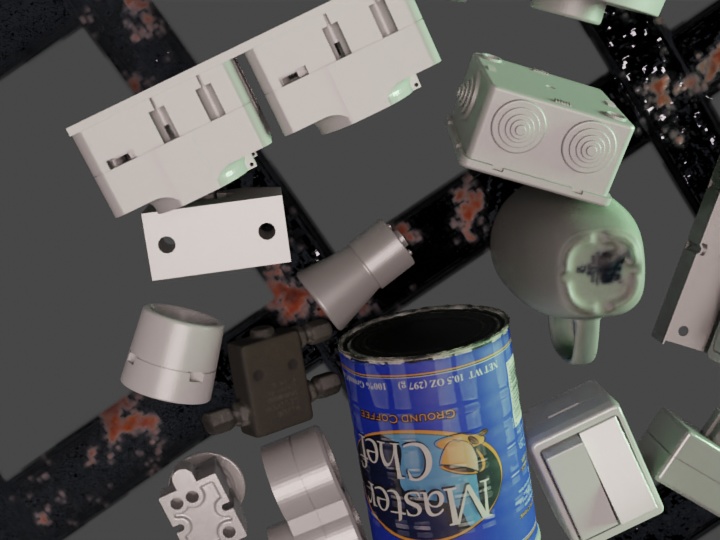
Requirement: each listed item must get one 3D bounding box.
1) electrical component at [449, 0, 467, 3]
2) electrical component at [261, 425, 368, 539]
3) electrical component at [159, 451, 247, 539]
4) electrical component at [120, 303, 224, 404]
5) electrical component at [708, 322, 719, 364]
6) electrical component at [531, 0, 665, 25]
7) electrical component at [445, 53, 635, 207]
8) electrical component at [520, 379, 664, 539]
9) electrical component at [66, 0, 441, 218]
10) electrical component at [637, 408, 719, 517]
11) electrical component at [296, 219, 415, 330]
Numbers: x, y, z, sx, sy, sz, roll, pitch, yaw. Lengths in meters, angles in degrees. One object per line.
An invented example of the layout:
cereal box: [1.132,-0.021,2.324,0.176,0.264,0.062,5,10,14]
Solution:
electrical component: [0.049,-0.186,0.616,0.045,0.045,0.055,15,100,-8]
electrical component: [-0.035,0.172,0.677,0.074,0.052,0.138,-22,102,-1]
electrical component: [-0.095,0.141,0.663,0.048,0.055,0.066,-25,102,0]
electrical component: [-0.111,0.049,0.645,0.055,0.055,0.047,14,96,-8]
electrical component: [0.261,0.037,0.665,0.061,0.062,0.096,15,100,-21]
electrical component: [0.123,-0.170,0.596,0.108,0.108,0.060,13,106,-8]
electrical component: [0.101,-0.083,0.615,0.100,0.099,0.048,15,112,-8]
electrical component: [0.147,0.129,0.680,0.062,0.061,0.096,-26,102,0]
electrical component: [-0.055,-0.095,0.594,0.186,0.105,0.060,-26,103,1]
electrical component: [0.235,0.114,0.691,0.083,0.047,0.075,31,97,-10]
electrical component: [0.000,0.000,0.652,0.065,0.044,0.044,-38,102,-2]
